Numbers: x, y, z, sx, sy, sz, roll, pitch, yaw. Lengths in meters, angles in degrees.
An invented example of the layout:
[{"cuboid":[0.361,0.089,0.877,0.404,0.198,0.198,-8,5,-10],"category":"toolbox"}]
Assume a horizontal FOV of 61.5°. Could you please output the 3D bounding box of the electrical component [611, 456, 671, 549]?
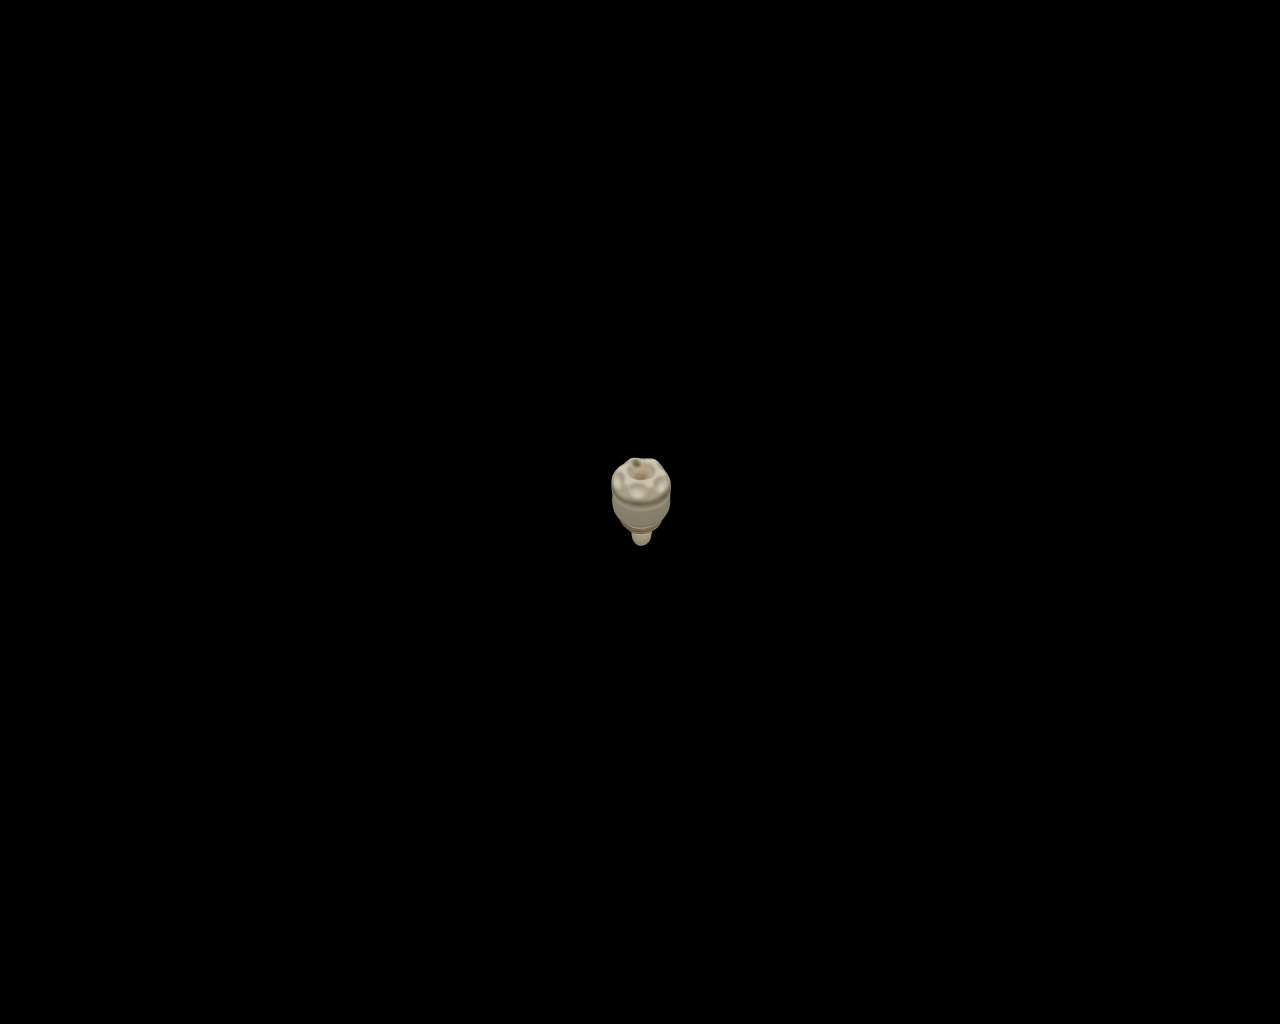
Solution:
[{"cuboid":[0.001,-0.003,0.650,0.035,0.061,0.035,0,44,0],"category":"electrical component"}]
